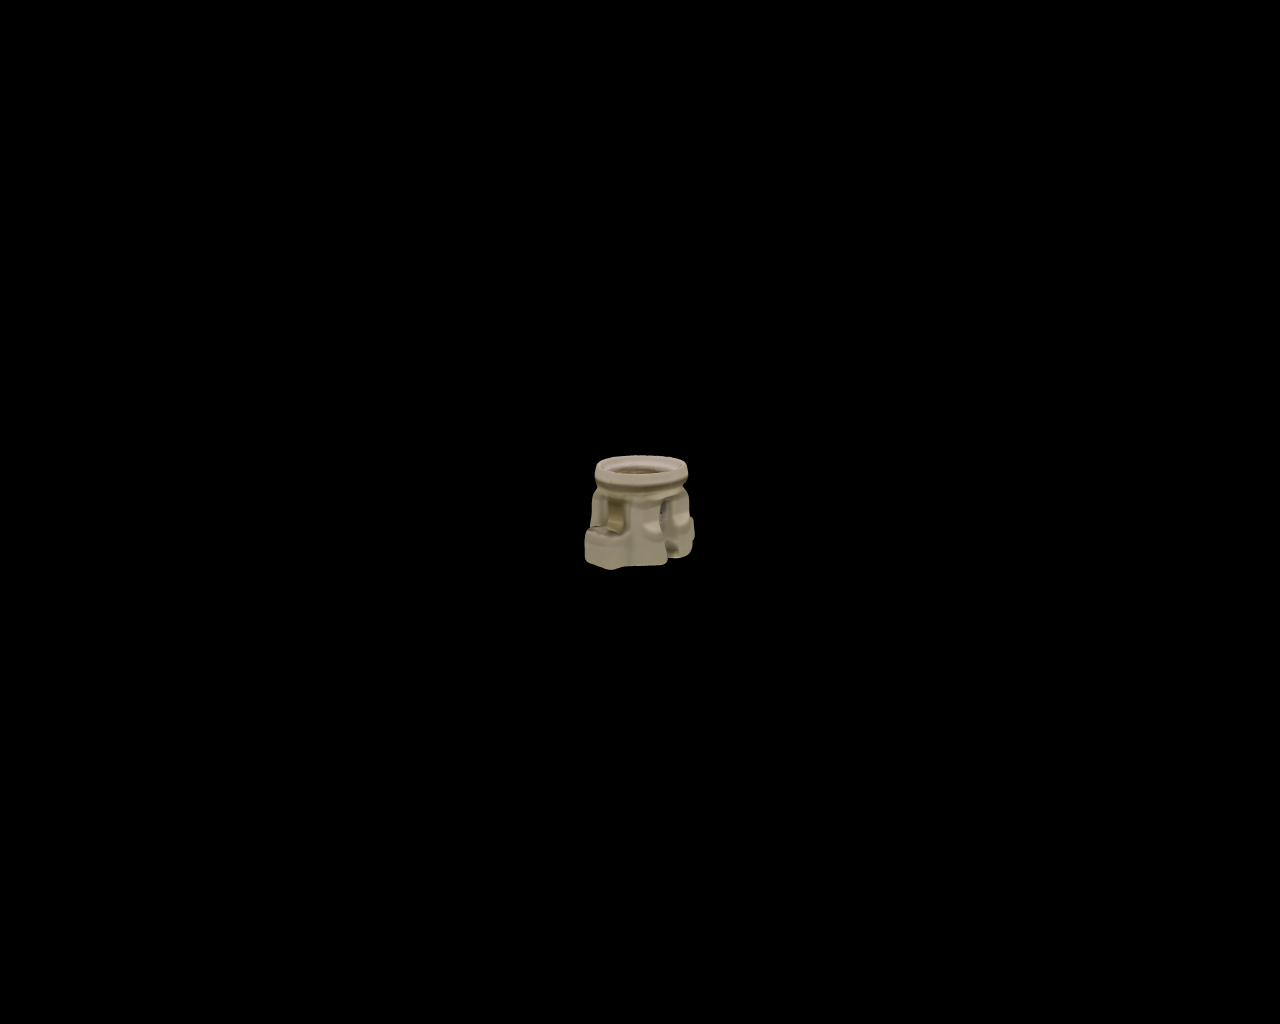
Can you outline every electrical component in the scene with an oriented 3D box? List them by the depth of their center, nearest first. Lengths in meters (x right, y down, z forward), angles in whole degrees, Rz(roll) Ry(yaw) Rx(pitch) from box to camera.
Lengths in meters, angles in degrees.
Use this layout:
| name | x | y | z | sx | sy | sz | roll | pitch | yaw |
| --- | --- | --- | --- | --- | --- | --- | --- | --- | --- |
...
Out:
| name | x | y | z | sx | sy | sz | roll | pitch | yaw |
| --- | --- | --- | --- | --- | --- | --- | --- | --- | --- |
| electrical component | 0.001 | -0.003 | 0.650 | 0.058 | 0.057 | 0.078 | 14 | 20 | 42 |
